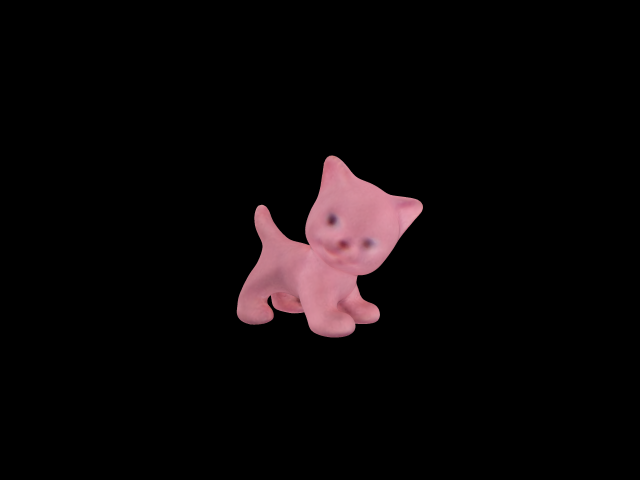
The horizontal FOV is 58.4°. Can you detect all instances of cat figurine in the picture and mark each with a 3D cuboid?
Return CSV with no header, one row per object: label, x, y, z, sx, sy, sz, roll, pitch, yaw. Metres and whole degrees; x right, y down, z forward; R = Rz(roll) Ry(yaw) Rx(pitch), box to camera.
cat figurine,0.004,0.001,0.400,0.127,0.118,0.067,3,5,32
